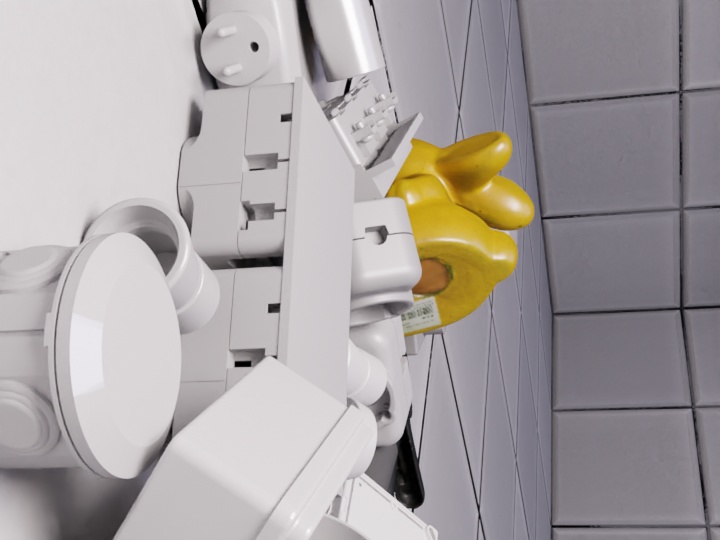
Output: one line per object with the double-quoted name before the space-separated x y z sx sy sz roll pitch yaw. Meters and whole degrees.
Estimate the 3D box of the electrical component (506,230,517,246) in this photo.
"electrical component" 0.102 -0.040 1.085 0.108 0.109 0.056 -51 139 -71

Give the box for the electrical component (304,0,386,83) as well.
"electrical component" -0.013 -0.178 0.767 0.079 0.043 0.077 -96 171 -76

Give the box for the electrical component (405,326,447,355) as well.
"electrical component" 0.055 0.038 0.934 0.083 0.076 0.047 -55 140 -69

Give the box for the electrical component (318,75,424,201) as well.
"electrical component" -0.007 -0.084 0.724 0.063 0.079 0.121 60 21 -14

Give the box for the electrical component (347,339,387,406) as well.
"electrical component" -0.011 0.063 0.679 0.065 0.044 0.044 35 52 -56

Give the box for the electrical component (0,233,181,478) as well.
"electrical component" -0.095 0.029 0.358 0.080 0.051 0.080 -3 90 -77

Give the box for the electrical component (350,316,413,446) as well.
"electrical component" 0.002 0.074 0.752 0.059 0.054 0.095 -67 151 -62

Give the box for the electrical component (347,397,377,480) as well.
"electrical component" -0.024 0.092 0.604 0.048 0.055 0.066 -25 -126 56

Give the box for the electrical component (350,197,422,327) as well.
"electrical component" 0.000 0.000 0.677 0.095 0.054 0.059 129 -50 -67

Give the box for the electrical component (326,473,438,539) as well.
"electrical component" 0.000 0.173 0.644 0.096 0.061 0.061 43 34 -25

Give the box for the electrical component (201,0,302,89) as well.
"electrical component" -0.059 -0.117 0.562 0.079 0.043 0.077 -54 139 -69

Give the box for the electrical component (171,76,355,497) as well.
"electrical component" -0.047 0.013 0.543 0.105 0.060 0.186 57 33 -65

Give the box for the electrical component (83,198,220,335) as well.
"electrical component" -0.082 0.003 0.445 0.065 0.044 0.044 65 25 -69

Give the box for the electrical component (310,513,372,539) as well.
"electrical component" -0.030 0.161 0.512 0.099 0.099 0.064 -66 156 -63

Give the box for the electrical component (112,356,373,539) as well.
"electrical component" -0.053 0.100 0.404 0.108 0.056 0.109 -58 175 16
